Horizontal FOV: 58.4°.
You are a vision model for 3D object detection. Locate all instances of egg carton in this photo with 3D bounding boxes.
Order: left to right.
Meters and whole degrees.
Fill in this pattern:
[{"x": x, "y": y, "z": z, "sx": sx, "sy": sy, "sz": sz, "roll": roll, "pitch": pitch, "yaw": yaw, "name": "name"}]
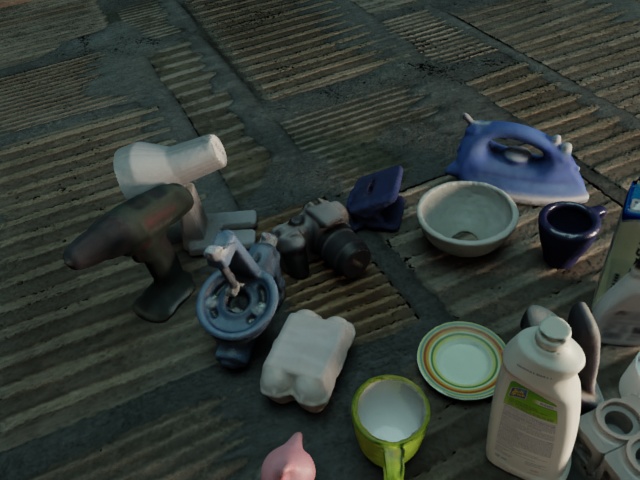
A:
[{"x": -0.016, "y": 0.166, "z": 0.807, "sx": 0.107, "sy": 0.069, "sz": 0.150, "roll": 10, "pitch": 45, "yaw": 18, "name": "egg carton"}]

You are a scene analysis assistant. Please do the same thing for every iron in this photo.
[{"x": 0.368, "y": -0.154, "z": 1.047, "sx": 0.257, "sy": 0.142, "sz": 0.119, "roll": 14, "pitch": 47, "yaw": 22, "name": "iron"}]

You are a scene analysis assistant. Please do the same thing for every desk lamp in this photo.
[{"x": -0.226, "y": -0.082, "z": 0.996, "sx": 0.203, "sy": 0.214, "sz": 0.118, "roll": -7, "pitch": 43, "yaw": 0, "name": "desk lamp"}]

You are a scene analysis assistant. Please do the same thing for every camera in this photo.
[{"x": 0.009, "y": 0.003, "z": 0.956, "sx": 0.143, "sy": 0.101, "sz": 0.136, "roll": -28, "pitch": 47, "yaw": -21, "name": "camera"}]

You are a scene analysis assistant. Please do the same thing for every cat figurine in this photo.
[{"x": -0.050, "y": 0.288, "z": 0.646, "sx": 0.067, "sy": 0.118, "sz": 0.128, "roll": 31, "pitch": 54, "yaw": 34, "name": "cat figurine"}]

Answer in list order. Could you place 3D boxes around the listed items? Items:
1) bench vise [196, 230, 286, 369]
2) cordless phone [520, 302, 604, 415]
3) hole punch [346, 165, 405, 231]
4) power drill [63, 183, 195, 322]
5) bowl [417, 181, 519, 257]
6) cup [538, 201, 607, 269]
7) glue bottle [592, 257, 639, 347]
[{"x": -0.122, "y": 0.049, "z": 0.836, "sx": 0.121, "sy": 0.220, "sz": 0.207, "roll": -6, "pitch": 43, "yaw": 2, "name": "bench vise"}, {"x": 0.313, "y": 0.123, "z": 0.726, "sx": 0.094, "sy": 0.185, "sz": 0.147, "roll": -8, "pitch": 43, "yaw": 0, "name": "cordless phone"}, {"x": 0.101, "y": -0.079, "z": 1.039, "sx": 0.101, "sy": 0.091, "sz": 0.109, "roll": 5, "pitch": 44, "yaw": 13, "name": "hole punch"}, {"x": -0.272, "y": 0.025, "z": 0.890, "sx": 0.075, "sy": 0.209, "sz": 0.230, "roll": 16, "pitch": 48, "yaw": 23, "name": "power drill"}, {"x": 0.247, "y": -0.024, "z": 0.974, "sx": 0.167, "sy": 0.075, "sz": 0.167, "roll": -4, "pitch": 43, "yaw": 4, "name": "bowl"}, {"x": 0.402, "y": -0.005, "z": 0.918, "sx": 0.118, "sy": 0.095, "sz": 0.091, "roll": -21, "pitch": 44, "yaw": -14, "name": "cup"}, {"x": 0.419, "y": 0.077, "z": 0.770, "sx": 0.078, "sy": 0.173, "sz": 0.037, "roll": 5, "pitch": 44, "yaw": 13, "name": "glue bottle"}]
